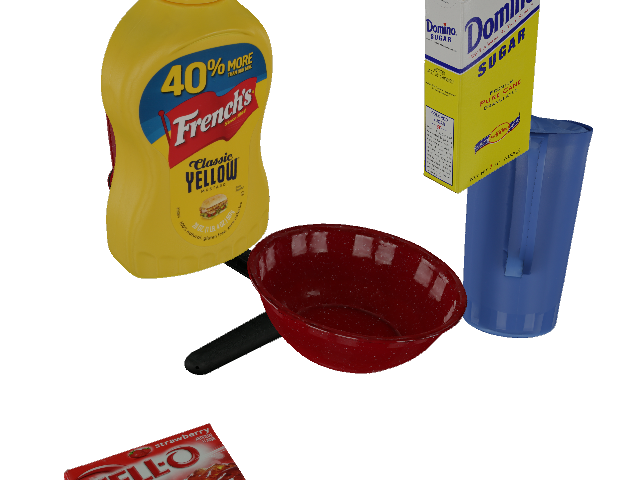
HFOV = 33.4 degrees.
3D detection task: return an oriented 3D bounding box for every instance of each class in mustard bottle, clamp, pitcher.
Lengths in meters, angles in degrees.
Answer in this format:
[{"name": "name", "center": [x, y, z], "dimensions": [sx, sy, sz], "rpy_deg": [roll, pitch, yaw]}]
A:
[{"name": "mustard bottle", "center": [-0.071, -0.076, 0.580], "dimensions": [0.096, 0.192, 0.058], "rpy_deg": [-19, 39, -31]}, {"name": "clamp", "center": [-0.026, 0.066, 1.010], "dimensions": [0.210, 0.164, 0.036], "rpy_deg": [5, -41, 8]}, {"name": "pitcher", "center": [0.221, -0.017, 1.189], "dimensions": [0.149, 0.243, 0.145], "rpy_deg": [-7, 18, -34]}]

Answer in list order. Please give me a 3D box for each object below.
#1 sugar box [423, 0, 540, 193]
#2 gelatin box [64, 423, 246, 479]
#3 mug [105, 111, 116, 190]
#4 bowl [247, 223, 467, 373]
[{"name": "sugar box", "center": [0.127, -0.133, 0.839], "dimensions": [0.093, 0.176, 0.048], "rpy_deg": [-32, 49, -29]}, {"name": "gelatin box", "center": [-0.088, 0.141, 0.583], "dimensions": [0.089, 0.030, 0.073], "rpy_deg": [-15, 27, -20]}, {"name": "mug", "center": [-0.114, -0.083, 0.843], "dimensions": [0.117, 0.081, 0.093], "rpy_deg": [-2, 38, -4]}, {"name": "bowl", "center": [0.023, 0.049, 0.784], "dimensions": [0.162, 0.055, 0.162], "rpy_deg": [8, 28, -4]}]
